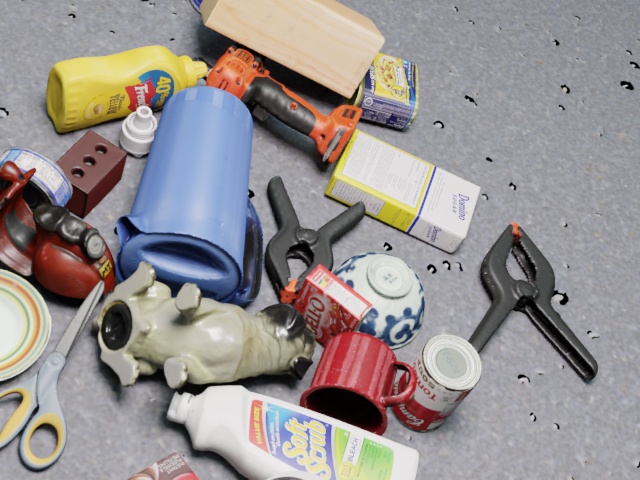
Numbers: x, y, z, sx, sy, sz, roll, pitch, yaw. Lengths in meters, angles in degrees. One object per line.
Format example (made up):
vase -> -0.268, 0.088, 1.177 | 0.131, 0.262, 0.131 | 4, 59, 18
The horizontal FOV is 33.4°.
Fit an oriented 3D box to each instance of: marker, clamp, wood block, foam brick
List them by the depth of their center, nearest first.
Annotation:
foam brick -> -0.259, -0.073, 1.189 | 0.053, 0.051, 0.078 | 32, 52, 4
clamp -> -0.008, 0.002, 1.231 | 0.120, 0.039, 0.171 | 7, 54, -2
clamp -> 0.249, 0.073, 1.272 | 0.164, 0.036, 0.210 | 14, 52, -9
wood block -> -0.035, -0.270, 1.325 | 0.205, 0.090, 0.091 | 24, 21, -21
marker -> -0.114, -0.192, 1.346 | 0.121, 0.020, 0.020 | 38, 52, 9

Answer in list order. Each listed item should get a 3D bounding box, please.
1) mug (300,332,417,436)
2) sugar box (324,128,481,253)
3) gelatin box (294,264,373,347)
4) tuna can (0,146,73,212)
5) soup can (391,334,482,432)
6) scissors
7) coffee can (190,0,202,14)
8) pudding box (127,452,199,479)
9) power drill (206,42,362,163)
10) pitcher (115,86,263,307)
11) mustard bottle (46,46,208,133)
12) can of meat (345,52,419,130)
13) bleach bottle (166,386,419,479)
mug -> 0.045, 0.149, 1.104 | 0.117, 0.093, 0.081 | -8, 39, 28
sugar box -> 0.103, -0.060, 1.312 | 0.176, 0.048, 0.093 | 27, 51, -4
gelatin box -> 0.009, 0.078, 1.151 | 0.073, 0.089, 0.030 | 38, 54, 10
tuna can -> -0.310, -0.057, 1.138 | 0.086, 0.086, 0.033 | 27, 54, 0
soup can -> 0.122, 0.152, 1.130 | 0.068, 0.102, 0.068 | 9, 54, -13
scissors -> -0.249, 0.139, 1.040 | 0.096, 0.016, 0.201 | 42, 65, 3
coffee can -> -0.109, -0.366, 1.394 | 0.102, 0.140, 0.103 | 10, 53, -13
pudding box -> -0.153, 0.262, 0.989 | 0.113, 0.039, 0.090 | -28, 61, -32
power drill -> -0.042, -0.178, 1.317 | 0.187, 0.057, 0.184 | 29, 27, -4
pitcher -> -0.131, -0.047, 1.178 | 0.145, 0.149, 0.242 | 4, 50, 2
mustard bottle -> -0.220, -0.184, 1.253 | 0.191, 0.096, 0.058 | -17, 63, -29
can of meat -> 0.082, -0.198, 1.395 | 0.084, 0.058, 0.102 | 13, 53, -13
bleach bottle -> -0.033, 0.214, 1.058 | 0.251, 0.068, 0.102 | 21, 52, -2
